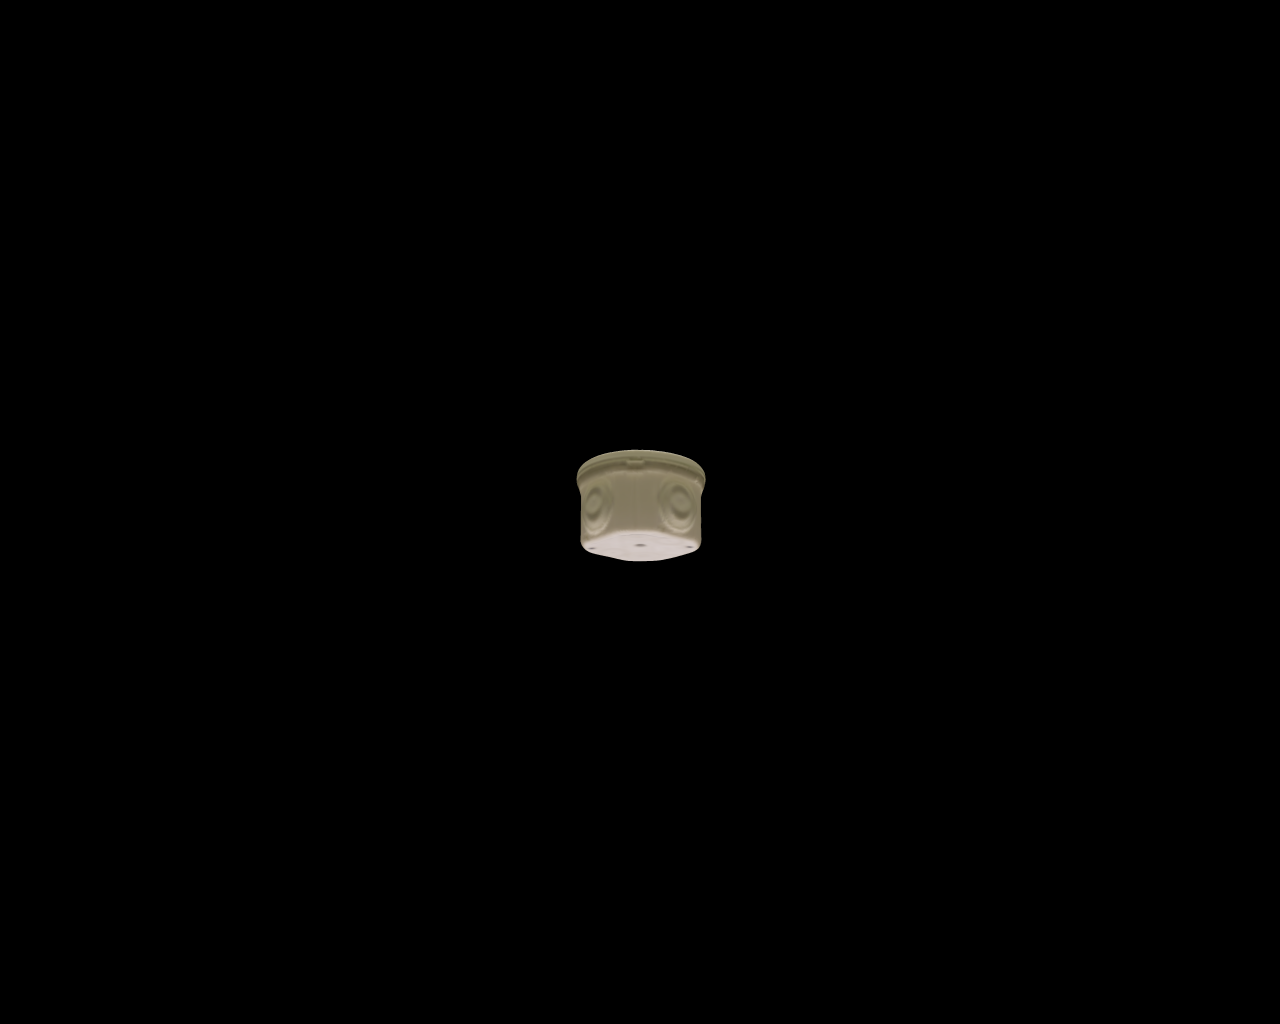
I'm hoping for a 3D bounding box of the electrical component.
[{"bbox_3d":[0.001,-0.003,0.650,0.080,0.051,0.080,0,-17,0],"label":"electrical component"}]
